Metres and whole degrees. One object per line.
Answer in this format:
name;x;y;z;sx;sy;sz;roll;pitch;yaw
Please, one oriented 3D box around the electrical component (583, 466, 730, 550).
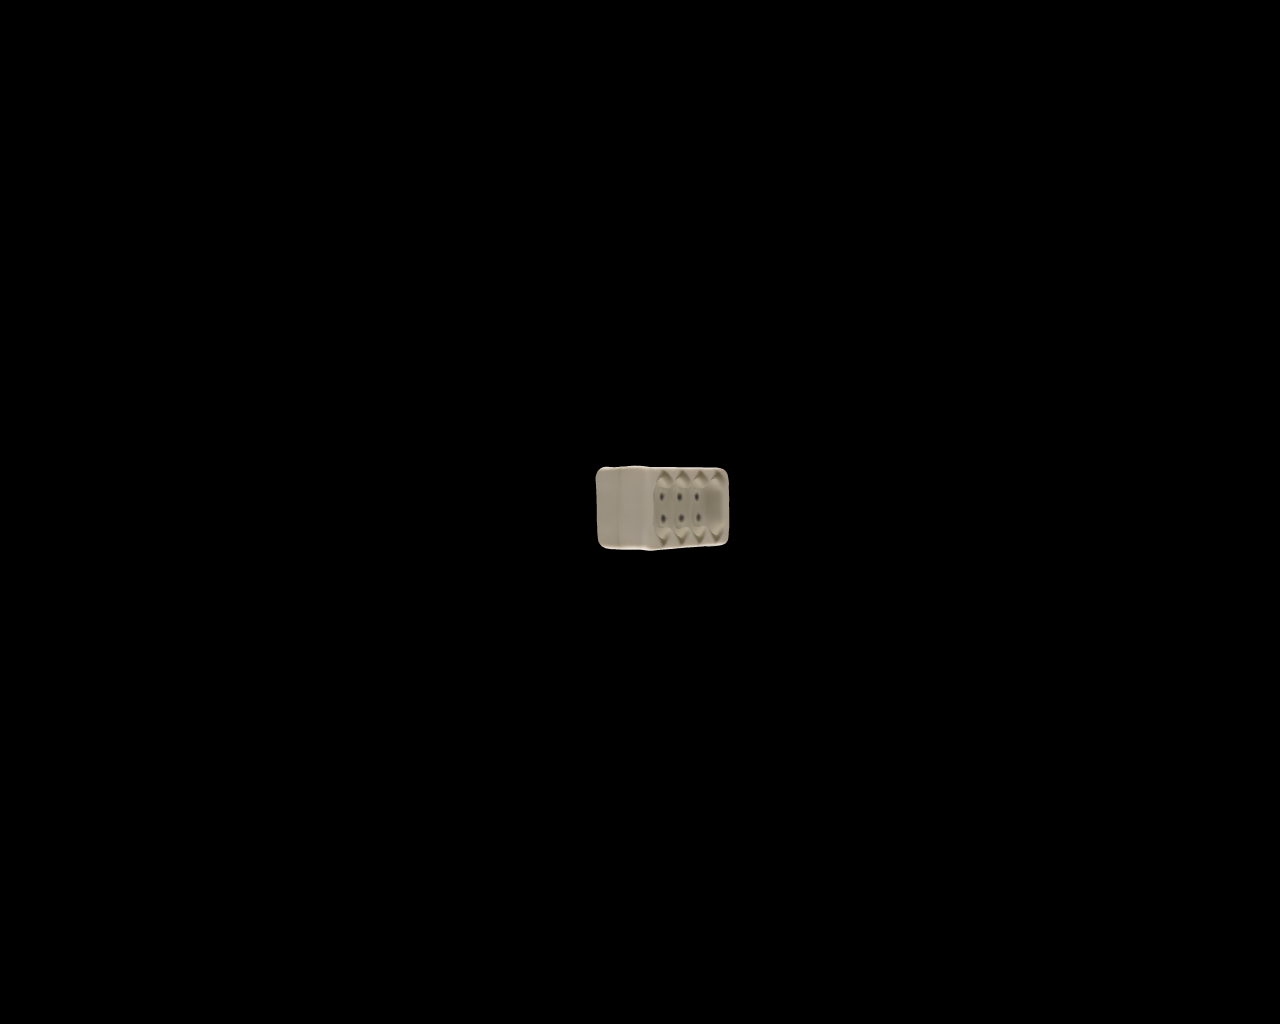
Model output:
electrical component;0.001;-0.003;0.650;0.076;0.047;0.083;0;0;39
